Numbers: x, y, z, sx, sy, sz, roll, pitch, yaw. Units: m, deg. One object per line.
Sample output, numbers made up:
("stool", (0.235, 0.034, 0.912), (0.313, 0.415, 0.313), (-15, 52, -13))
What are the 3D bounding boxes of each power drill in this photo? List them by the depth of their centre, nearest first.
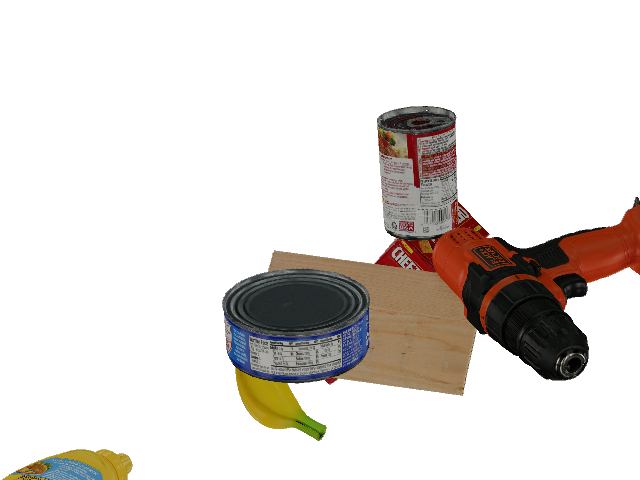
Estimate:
("power drill", (0.195, 0.030, 0.768), (0.187, 0.057, 0.184), (-9, 28, -16))

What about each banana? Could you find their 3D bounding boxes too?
("banana", (-0.034, 0.091, 0.866), (0.069, 0.037, 0.198), (17, 31, -13))

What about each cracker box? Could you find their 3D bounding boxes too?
("cracker box", (0.084, 0.058, 1.270), (0.214, 0.072, 0.164), (-48, -9, 32))

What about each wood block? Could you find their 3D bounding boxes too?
("wood block", (0.045, 0.082, 1.065), (0.206, 0.090, 0.090), (8, 28, 2))

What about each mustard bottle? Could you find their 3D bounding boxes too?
("mustard bottle", (-0.217, 0.213, 0.853), (0.096, 0.058, 0.191), (7, 15, 28))

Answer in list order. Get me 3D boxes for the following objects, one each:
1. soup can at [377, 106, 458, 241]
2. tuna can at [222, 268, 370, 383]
("soup can", (0.086, -0.059, 0.932), (0.068, 0.102, 0.068), (-4, 23, 2))
("tuna can", (-0.014, 0.049, 0.623), (0.086, 0.034, 0.086), (-2, 23, 0))
